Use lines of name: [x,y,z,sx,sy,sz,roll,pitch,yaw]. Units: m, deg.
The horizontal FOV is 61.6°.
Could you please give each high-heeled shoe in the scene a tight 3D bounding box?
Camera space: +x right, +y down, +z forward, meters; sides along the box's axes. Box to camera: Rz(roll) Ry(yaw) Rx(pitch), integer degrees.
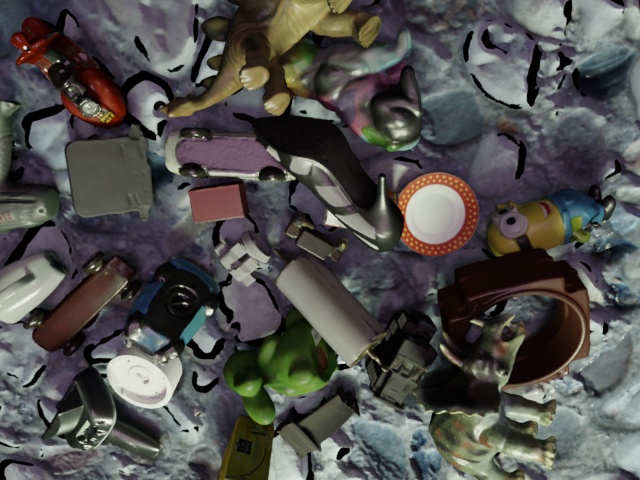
high-heeled shoe: [0.010,-0.078,0.750,0.249,0.145,0.086,32,60,25]

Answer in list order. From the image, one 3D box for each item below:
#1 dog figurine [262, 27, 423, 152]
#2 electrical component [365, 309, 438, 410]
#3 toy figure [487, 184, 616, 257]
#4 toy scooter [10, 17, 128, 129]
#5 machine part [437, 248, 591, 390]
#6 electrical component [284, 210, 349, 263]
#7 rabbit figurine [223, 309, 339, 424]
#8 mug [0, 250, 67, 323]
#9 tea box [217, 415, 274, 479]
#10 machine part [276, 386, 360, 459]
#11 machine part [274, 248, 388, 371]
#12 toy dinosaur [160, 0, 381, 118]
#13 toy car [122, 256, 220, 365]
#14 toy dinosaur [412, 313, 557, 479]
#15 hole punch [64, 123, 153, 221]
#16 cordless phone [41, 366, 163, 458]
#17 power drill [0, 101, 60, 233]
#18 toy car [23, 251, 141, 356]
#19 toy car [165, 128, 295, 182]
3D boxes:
dog figurine: [0.022,-0.204,0.748,0.219,0.108,0.191,-8,84,6]
electrical component: [0.127,0.173,0.824,0.058,0.115,0.134,27,102,-8]
toy figure: [0.342,-0.022,0.804,0.180,0.082,0.089,-16,101,0]
toy scooter: [-0.347,-0.228,0.729,0.075,0.135,0.183,-39,100,5]
machine part: [0.287,0.124,0.797,0.202,0.087,0.200,-15,120,5]
electrical component: [-0.003,-0.003,0.804,0.102,0.078,0.045,31,101,-7]
rabbit figurine: [-0.073,0.205,0.824,0.170,0.159,0.121,-18,111,18]
mug: [-0.445,0.063,0.806,0.107,0.109,0.080,-37,95,-6]
tea box: [-0.121,0.362,0.832,0.068,0.170,0.098,20,99,-6]
machine part: [-0.001,0.299,0.888,0.139,0.039,0.084,-36,95,8]
machine part: [0.015,0.100,0.794,0.243,0.079,0.079,45,98,17]
toy dinosaur: [-0.023,-0.315,0.687,0.471,0.105,0.199,-41,59,-7]
toy car: [-0.230,0.114,0.811,0.109,0.162,0.103,35,144,-13]
toy dinosaur: [0.226,0.275,0.788,0.192,0.131,0.404,18,140,17]
hole punch: [-0.312,-0.095,0.791,0.116,0.092,0.142,-9,100,-30]
cordless phone: [-0.323,0.291,0.848,0.184,0.089,0.146,31,129,-15]
power drill: [-0.510,-0.104,0.781,0.232,0.086,0.207,1,98,-2]
toy car: [-0.366,0.097,0.836,0.202,0.053,0.089,-43,110,9]
toy car: [-0.127,-0.126,0.793,0.202,0.056,0.073,2,95,-2]
